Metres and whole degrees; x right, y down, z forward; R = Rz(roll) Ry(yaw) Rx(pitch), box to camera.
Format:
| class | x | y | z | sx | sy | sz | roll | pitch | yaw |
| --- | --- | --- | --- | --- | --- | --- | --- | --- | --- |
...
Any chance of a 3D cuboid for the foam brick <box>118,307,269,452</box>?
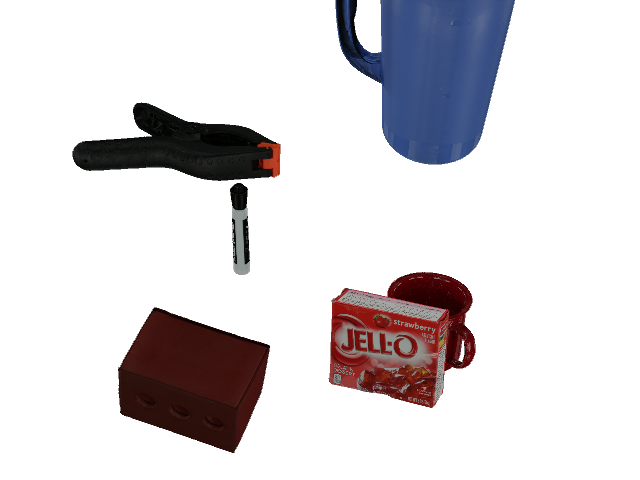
| class | x | y | z | sx | sy | sz | roll | pitch | yaw |
| --- | --- | --- | --- | --- | --- | --- | --- | --- | --- |
| foam brick | -0.077 | 0.086 | 0.654 | 0.078 | 0.051 | 0.053 | 17 | -43 | 8 |

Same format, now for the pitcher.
| class | x | y | z | sx | sy | sz | roll | pitch | yaw |
| --- | --- | --- | --- | --- | --- | --- | --- | --- | --- |
| pitcher | 0.108 | -0.192 | 1.056 | 0.144 | 0.243 | 0.149 | -34 | 59 | -24 |

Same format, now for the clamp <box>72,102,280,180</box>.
| class | x | y | z | sx | sy | sz | roll | pitch | yaw |
| --- | --- | --- | --- | --- | --- | --- | --- | --- | --- |
| clamp | -0.121 | -0.077 | 0.907 | 0.172 | 0.039 | 0.120 | 13 | 36 | 26 |

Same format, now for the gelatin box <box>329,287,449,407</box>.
| class | x | y | z | sx | sy | sz | roll | pitch | yaw |
| --- | --- | --- | --- | --- | --- | --- | --- | --- | --- |
| gelatin box | 0.051 | 0.082 | 0.821 | 0.089 | 0.073 | 0.030 | 11 | 24 | 21 |

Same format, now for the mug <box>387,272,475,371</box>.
| class | x | y | z | sx | sy | sz | roll | pitch | yaw |
| --- | --- | --- | --- | --- | --- | --- | --- | --- | --- |
| mug | 0.126 | 0.099 | 1.179 | 0.093 | 0.081 | 0.117 | -23 | 40 | -34 |

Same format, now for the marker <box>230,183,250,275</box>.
| class | x | y | z | sx | sy | sz | roll | pitch | yaw |
| --- | --- | --- | --- | --- | --- | --- | --- | --- | --- |
| marker | -0.087 | -0.012 | 1.166 | 0.020 | 0.121 | 0.020 | 1 | 41 | -1 |
